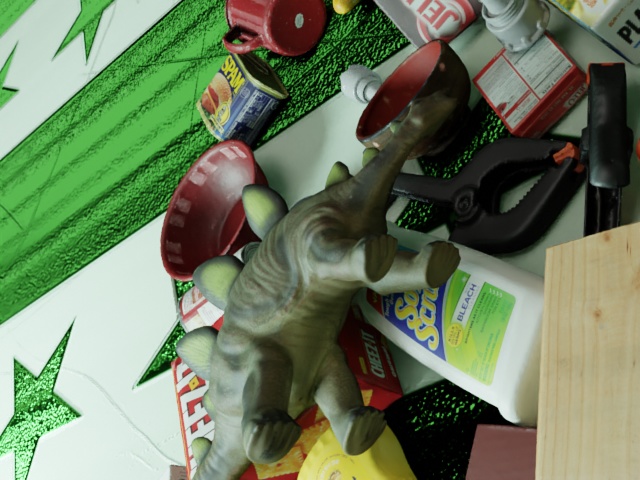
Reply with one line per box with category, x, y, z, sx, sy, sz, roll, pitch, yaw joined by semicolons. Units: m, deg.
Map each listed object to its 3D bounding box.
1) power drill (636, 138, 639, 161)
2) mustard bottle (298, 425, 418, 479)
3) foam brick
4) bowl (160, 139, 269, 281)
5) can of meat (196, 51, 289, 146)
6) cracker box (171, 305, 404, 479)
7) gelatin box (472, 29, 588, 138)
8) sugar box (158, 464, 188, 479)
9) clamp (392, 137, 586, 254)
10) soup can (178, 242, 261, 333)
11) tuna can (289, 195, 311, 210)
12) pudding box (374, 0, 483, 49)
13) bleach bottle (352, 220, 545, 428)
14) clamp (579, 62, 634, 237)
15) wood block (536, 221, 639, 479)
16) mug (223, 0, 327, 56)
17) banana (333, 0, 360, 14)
power drill;0.296;-0.060;0.624;0.185;0.057;0.187;-40;32;17
mustard bottle;0.051;0.216;0.783;0.096;0.058;0.192;-56;36;10
foam brick;0.143;0.155;0.708;0.078;0.052;0.051;-6;64;51
bowl;-0.100;-0.023;1.130;0.162;0.055;0.162;-31;46;38
can of meat;-0.090;-0.159;1.203;0.084;0.057;0.102;-53;36;19
cracker box;-0.039;0.121;0.944;0.214;0.072;0.164;-43;41;27
gelatin box;0.173;-0.129;0.871;0.073;0.030;0.089;-47;38;19
sugar box;-0.133;0.301;0.955;0.093;0.048;0.176;126;152;-51
clamp;0.120;-0.029;0.863;0.210;0.036;0.164;-37;52;31
soup can;-0.082;0.055;1.046;0.102;0.068;0.068;-38;42;31
tuna can;-0.007;0.001;1.014;0.086;0.033;0.086;-30;47;38
pudding box;0.097;-0.235;0.969;0.090;0.113;0.039;-41;2;28
bleach bottle;0.082;0.049;0.808;0.251;0.067;0.102;22;96;48
clamp;0.201;-0.055;0.756;0.120;0.039;0.171;89;-166;-45
wood block;0.193;0.104;0.646;0.090;0.090;0.206;-19;55;45
mug;-0.055;-0.244;1.174;0.117;0.093;0.082;-37;38;-15
banana;0.028;-0.310;1.156;0.070;0.037;0.198;-33;41;14
